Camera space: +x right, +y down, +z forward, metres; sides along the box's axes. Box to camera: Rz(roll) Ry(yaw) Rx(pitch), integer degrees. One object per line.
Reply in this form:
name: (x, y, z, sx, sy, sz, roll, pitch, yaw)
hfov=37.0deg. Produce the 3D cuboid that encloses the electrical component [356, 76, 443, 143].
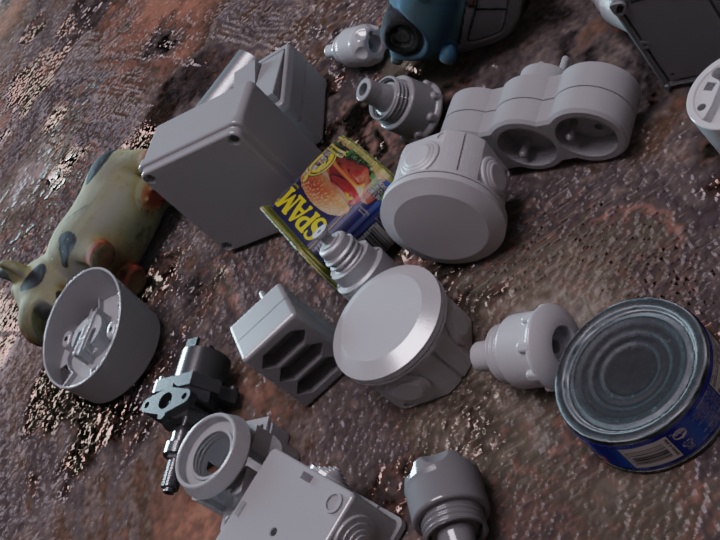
electrical component: (0.027, -0.123, 0.793, 0.048, 0.062, 0.048, -26, 56, 47)

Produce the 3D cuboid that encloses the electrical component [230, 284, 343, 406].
electrical component: (-0.051, 0.040, 0.728, 0.047, 0.066, 0.076, -43, 37, 8)

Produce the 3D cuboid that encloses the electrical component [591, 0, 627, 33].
electrical component: (0.177, -0.183, 0.719, 0.040, 0.040, 0.078, -45, 37, 4)

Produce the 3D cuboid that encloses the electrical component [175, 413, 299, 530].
electrical component: (-0.080, 0.127, 0.688, 0.058, 0.057, 0.078, -17, 47, 35)

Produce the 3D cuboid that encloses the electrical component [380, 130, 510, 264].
electrical component: (0.056, -0.045, 0.687, 0.080, 0.080, 0.051, -16, 42, 35)

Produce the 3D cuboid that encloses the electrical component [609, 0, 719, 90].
electrical component: (0.195, -0.164, 0.638, 0.062, 0.096, 0.061, -6, 54, 42)

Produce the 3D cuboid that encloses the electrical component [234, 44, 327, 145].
electrical component: (-0.071, -0.145, 0.914, 0.062, 0.061, 0.096, -25, 43, 28)

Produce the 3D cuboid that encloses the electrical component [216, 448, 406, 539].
electrical component: (-0.036, 0.160, 0.622, 0.100, 0.048, 0.099, 17, 71, 50)

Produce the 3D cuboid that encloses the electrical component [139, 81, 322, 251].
electrical component: (-0.095, -0.078, 0.841, 0.109, 0.109, 0.056, -19, 43, 33)

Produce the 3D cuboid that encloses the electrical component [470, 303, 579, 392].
electrical component: (0.090, 0.046, 0.603, 0.062, 0.048, 0.048, -13, 49, 47)

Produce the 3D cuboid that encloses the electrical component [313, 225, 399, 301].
electrical component: (0.000, 0.000, 0.709, 0.040, 0.078, 0.040, -39, 23, 20)

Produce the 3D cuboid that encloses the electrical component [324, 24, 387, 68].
electrical component: (-0.007, -0.188, 0.911, 0.061, 0.035, 0.035, 5, 61, 49)

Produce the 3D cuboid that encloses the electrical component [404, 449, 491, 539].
electrical component: (0.048, 0.130, 0.570, 0.043, 0.043, 0.062, -34, 41, 19)

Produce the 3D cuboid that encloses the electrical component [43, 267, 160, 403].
electrical component: (-0.213, 0.056, 0.877, 0.099, 0.064, 0.099, -26, 42, 26)

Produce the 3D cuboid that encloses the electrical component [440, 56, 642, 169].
electrical component: (0.118, -0.110, 0.703, 0.138, 0.052, 0.073, -5, 55, 42)

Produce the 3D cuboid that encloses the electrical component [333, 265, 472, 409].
electrical component: (0.028, 0.041, 0.661, 0.080, 0.051, 0.080, -26, 43, 27)

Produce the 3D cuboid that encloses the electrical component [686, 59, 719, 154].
electrical component: (0.215, -0.085, 0.589, 0.055, 0.047, 0.055, -26, 42, 27)
